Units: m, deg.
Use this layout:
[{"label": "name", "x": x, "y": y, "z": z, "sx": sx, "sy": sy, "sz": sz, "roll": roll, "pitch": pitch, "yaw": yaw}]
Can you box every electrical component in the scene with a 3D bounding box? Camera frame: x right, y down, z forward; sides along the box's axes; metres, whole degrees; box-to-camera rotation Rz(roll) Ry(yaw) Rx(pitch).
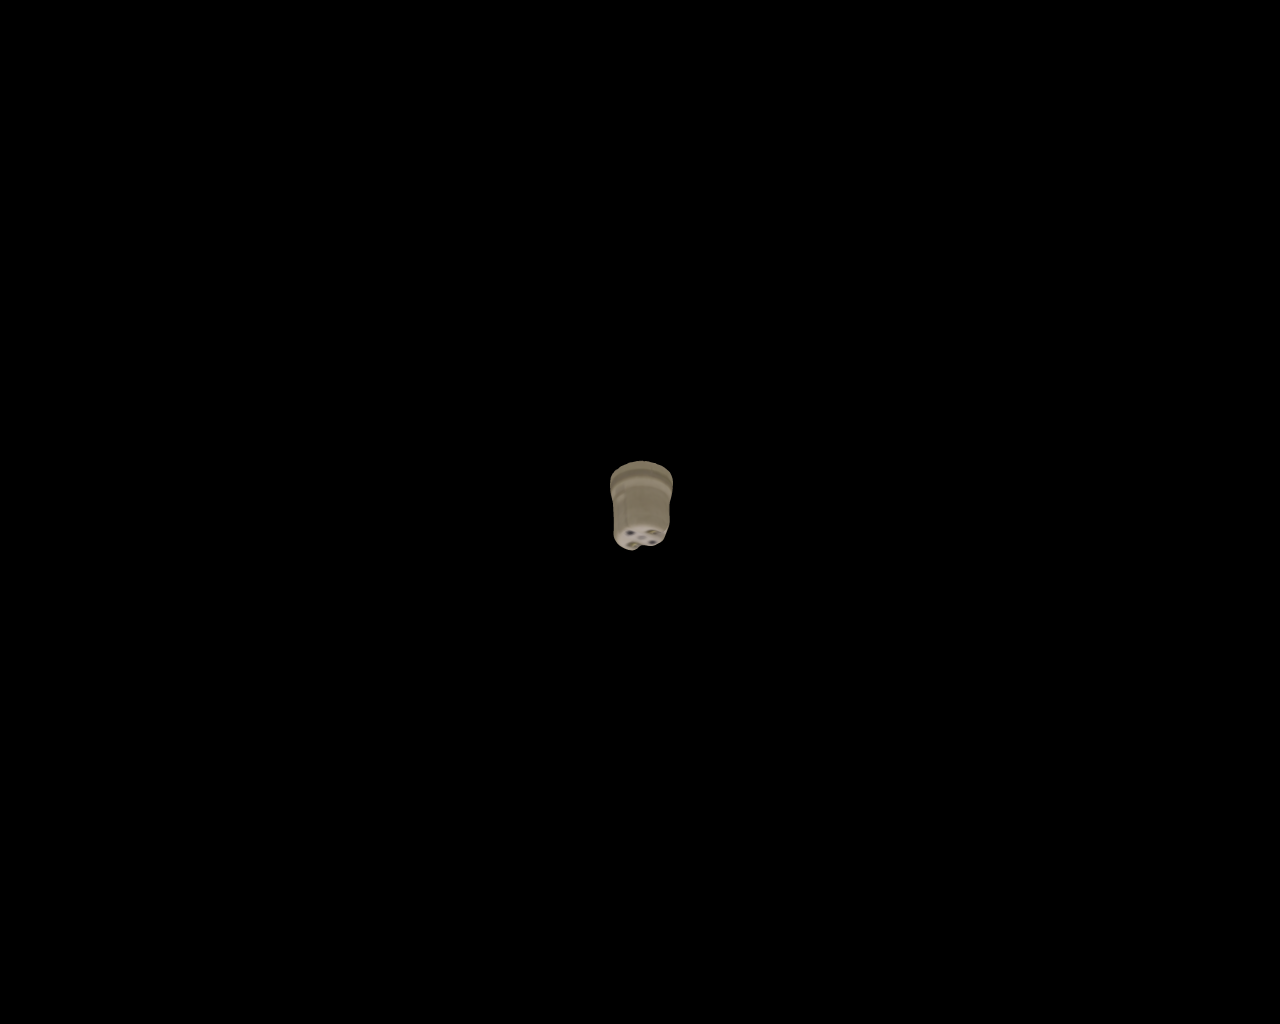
[{"label": "electrical component", "x": 0.001, "y": -0.003, "z": 0.650, "sx": 0.040, "sy": 0.046, "sz": 0.040, "roll": 0, "pitch": -35, "yaw": 0}]
